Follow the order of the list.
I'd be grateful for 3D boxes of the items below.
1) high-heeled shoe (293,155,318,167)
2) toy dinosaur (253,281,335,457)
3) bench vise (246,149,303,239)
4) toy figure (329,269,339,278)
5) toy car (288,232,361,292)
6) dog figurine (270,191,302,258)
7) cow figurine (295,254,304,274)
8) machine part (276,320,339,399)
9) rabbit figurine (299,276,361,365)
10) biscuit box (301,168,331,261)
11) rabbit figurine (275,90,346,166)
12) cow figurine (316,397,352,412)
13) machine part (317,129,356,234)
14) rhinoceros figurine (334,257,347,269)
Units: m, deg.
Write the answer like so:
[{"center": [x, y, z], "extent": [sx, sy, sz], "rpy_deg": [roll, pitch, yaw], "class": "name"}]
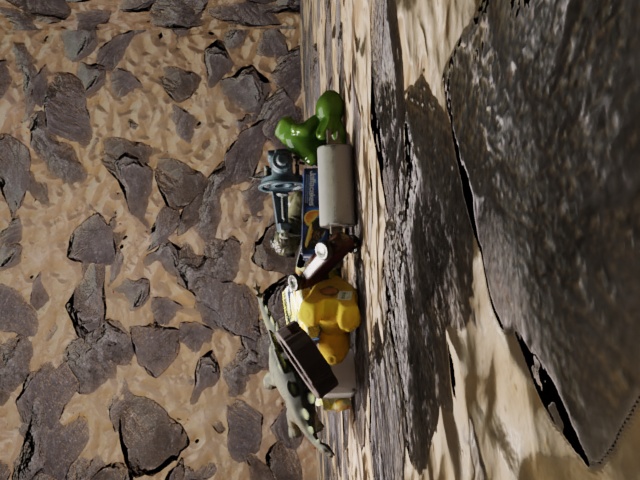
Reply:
[{"center": [0.028, -0.252, 1.458], "extent": [0.249, 0.145, 0.086], "rpy_deg": [-47, -48, -54], "class": "high-heeled shoe"}, {"center": [-0.077, 0.312, 1.318], "extent": [0.472, 0.105, 0.198], "rpy_deg": [56, 152, 36], "class": "toy dinosaur"}, {"center": [-0.099, -0.119, 1.352], "extent": [0.223, 0.129, 0.240], "rpy_deg": [155, 112, -70], "class": "bench vise"}, {"center": [0.016, 0.094, 1.470], "extent": [0.082, 0.089, 0.180], "rpy_deg": [41, -140, -35], "class": "toy figure"}, {"center": [0.003, 0.046, 1.097], "extent": [0.053, 0.089, 0.202], "rpy_deg": [62, 142, 17], "class": "toy car"}, {"center": [-0.063, -0.052, 1.439], "extent": [0.190, 0.121, 0.172], "rpy_deg": [-71, -11, -76], "class": "dog figurine"}, {"center": [-0.003, -0.004, 1.397], "extent": [0.127, 0.086, 0.195], "rpy_deg": [94, -162, -73], "class": "cow figurine"}, {"center": [-0.027, 0.249, 1.126], "extent": [0.179, 0.056, 0.179], "rpy_deg": [52, 167, 17], "class": "machine part"}, {"center": [0.023, 0.173, 1.126], "extent": [0.162, 0.122, 0.173], "rpy_deg": [-89, -5, -69], "class": "rabbit figurine"}, {"center": [-0.007, -0.057, 1.186], "extent": [0.059, 0.063, 0.202], "rpy_deg": [72, -162, -74], "class": "biscuit box"}, {"center": [-0.006, -0.272, 1.272], "extent": [0.170, 0.121, 0.159], "rpy_deg": [-53, 42, 21], "class": "rabbit figurine"}, {"center": [0.031, 0.361, 1.306], "extent": [0.167, 0.068, 0.098], "rpy_deg": [157, 102, -72], "class": "cow figurine"}, {"center": [0.035, -0.110, 1.119], "extent": [0.079, 0.079, 0.243], "rpy_deg": [125, 142, -84], "class": "machine part"}, {"center": [0.033, -0.025, 1.292], "extent": [0.112, 0.073, 0.190], "rpy_deg": [-146, 56, -72], "class": "rhinoceros figurine"}]
